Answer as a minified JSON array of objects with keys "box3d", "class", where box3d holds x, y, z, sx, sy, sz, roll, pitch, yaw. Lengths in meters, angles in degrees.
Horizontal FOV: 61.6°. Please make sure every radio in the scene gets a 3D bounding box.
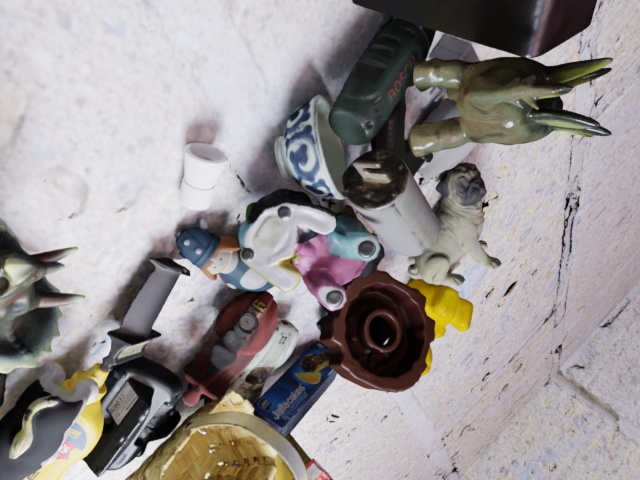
[{"box3d":[0.154,-0.263,0.542,0.131,0.230,0.073,-31,140,-31],"class":"radio"}]

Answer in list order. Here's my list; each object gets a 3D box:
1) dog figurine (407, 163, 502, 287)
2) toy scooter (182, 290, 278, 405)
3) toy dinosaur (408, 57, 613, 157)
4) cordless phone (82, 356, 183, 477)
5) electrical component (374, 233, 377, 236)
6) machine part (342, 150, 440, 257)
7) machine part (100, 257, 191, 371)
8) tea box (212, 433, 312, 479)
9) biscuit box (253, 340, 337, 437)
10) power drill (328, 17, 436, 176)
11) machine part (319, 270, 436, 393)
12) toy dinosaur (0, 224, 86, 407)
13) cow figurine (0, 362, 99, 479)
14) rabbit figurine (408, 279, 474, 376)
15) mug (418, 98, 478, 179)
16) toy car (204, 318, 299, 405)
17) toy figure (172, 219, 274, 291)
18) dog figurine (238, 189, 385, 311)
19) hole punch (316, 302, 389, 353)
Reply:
[{"box3d":[0.216,-0.029,0.943,0.172,0.121,0.190,-26,113,-2],"class":"dog figurine"},{"box3d":[-0.125,0.148,0.699,0.184,0.075,0.135,-53,179,11],"class":"toy scooter"},{"box3d":[0.197,-0.147,0.568,0.471,0.199,0.105,-29,117,-59],"class":"toy dinosaur"},{"box3d":[-0.225,0.228,0.714,0.146,0.089,0.184,-53,155,3],"class":"cordless phone"},{"box3d":[0.050,0.034,0.840,0.075,0.048,0.119,-20,134,-35],"class":"electrical component"},{"box3d":[0.092,-0.039,0.658,0.079,0.079,0.243,-51,149,1],"class":"machine part"},{"box3d":[-0.199,0.083,0.618,0.138,0.039,0.084,-61,164,7],"class":"machine part"},{"box3d":[-0.092,0.344,0.860,0.068,0.170,0.098,21,103,-53],"class":"tea box"},{"box3d":[-0.038,0.245,0.869,0.203,0.059,0.062,-36,150,-53],"class":"biscuit box"},{"box3d":[0.102,-0.171,0.677,0.232,0.086,0.207,-54,155,-27],"class":"power drill"},{"box3d":[0.085,0.135,0.792,0.179,0.179,0.056,-27,177,-28],"class":"machine part"},{"box3d":[-0.344,0.137,0.470,0.192,0.131,0.404,4,124,-47],"class":"toy dinosaur"},{"box3d":[-0.295,0.208,0.524,0.068,0.098,0.167,35,90,-12],"class":"cow figurine"},{"box3d":[0.181,0.163,1.001,0.121,0.163,0.173,31,75,-55],"class":"rabbit figurine"},{"box3d":[0.182,-0.141,0.808,0.107,0.081,0.109,-42,149,7],"class":"mug"},{"box3d":[-0.106,0.205,0.819,0.073,0.056,0.201,19,106,-52],"class":"toy car"},{"box3d":[-0.110,0.024,0.659,0.154,0.058,0.064,28,74,-51],"class":"toy figure"},{"box3d":[-0.001,-0.002,0.698,0.108,0.191,0.219,-63,-176,11],"class":"dog figurine"},{"box3d":[0.058,0.159,0.896,0.116,0.142,0.092,-12,134,-55],"class":"hole punch"}]
